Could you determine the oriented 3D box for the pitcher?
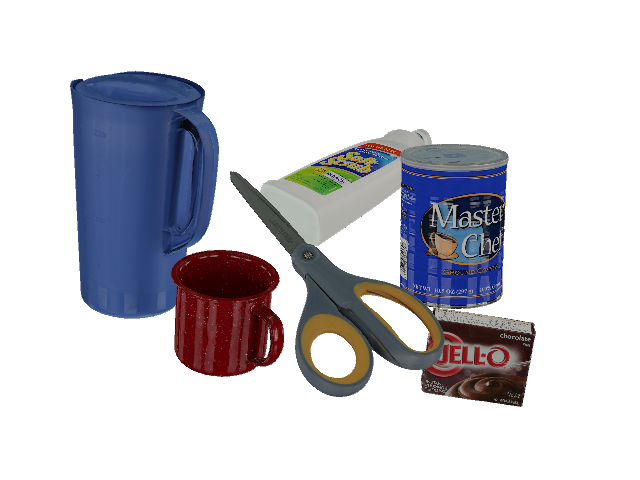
[{"bbox_3d":[-0.183,-0.044,1.096,0.145,0.243,0.149,2,22,-9],"label":"pitcher"}]

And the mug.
[{"bbox_3d":[-0.076,0.069,0.924,0.117,0.081,0.093,25,31,33],"label":"mug"}]

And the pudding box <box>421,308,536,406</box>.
[{"bbox_3d":[0.171,0.127,1.162,0.113,0.090,0.039,7,23,4],"label":"pudding box"}]

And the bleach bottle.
[{"bbox_3d":[0.046,-0.083,1.339,0.103,0.068,0.250,26,44,34],"label":"bleach bottle"}]

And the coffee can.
[{"bbox_3d":[0.128,-0.016,1.037,0.103,0.140,0.103,0,15,0],"label":"coffee can"}]

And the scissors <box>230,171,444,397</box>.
[{"bbox_3d":[-0.015,0.027,0.664,0.202,0.016,0.096,33,55,27],"label":"scissors"}]
